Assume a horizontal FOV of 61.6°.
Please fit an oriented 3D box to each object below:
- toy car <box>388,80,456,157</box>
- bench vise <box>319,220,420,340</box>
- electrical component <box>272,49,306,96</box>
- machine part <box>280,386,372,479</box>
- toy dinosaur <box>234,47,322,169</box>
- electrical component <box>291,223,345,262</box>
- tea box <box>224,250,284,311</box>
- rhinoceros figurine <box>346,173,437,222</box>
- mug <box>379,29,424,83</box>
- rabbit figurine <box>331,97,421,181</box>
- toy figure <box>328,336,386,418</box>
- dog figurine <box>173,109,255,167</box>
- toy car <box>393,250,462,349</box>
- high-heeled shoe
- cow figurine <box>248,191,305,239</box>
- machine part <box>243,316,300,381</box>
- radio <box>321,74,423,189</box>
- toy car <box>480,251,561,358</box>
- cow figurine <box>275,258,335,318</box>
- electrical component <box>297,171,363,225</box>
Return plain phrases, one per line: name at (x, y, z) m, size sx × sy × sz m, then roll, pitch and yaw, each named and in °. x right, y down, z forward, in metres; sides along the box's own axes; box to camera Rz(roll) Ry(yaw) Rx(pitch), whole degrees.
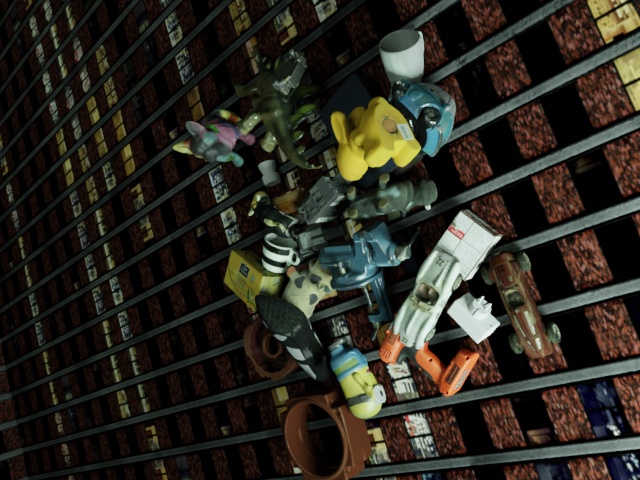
toy car at (0.208, -0.250, 1.052) m, size 0.162 × 0.103 × 0.109 m, roll 54°, pitch 164°, yaw 23°
bench vise at (0.111, 0.081, 1.144) m, size 0.224 × 0.129 × 0.240 m, roll -10°, pitch 107°, yaw 29°
electrical component at (-0.068, -0.365, 1.162) m, size 0.078 × 0.045 × 0.102 m, roll 30°, pitch 87°, yaw 41°
machine part at (0.008, 0.454, 1.261) m, size 0.201 × 0.087 × 0.201 m, roll -19°, pitch 82°, yaw 37°
toy dinosaur at (-0.096, -0.306, 1.247) m, size 0.198 × 0.105 × 0.472 m, roll -37°, pitch 54°, yaw 30°
electrical component at (-0.003, -0.004, 1.257) m, size 0.119 × 0.047 × 0.075 m, roll -21°, pitch 74°, yaw -5°
tea box at (-0.171, 0.100, 1.367) m, size 0.170 × 0.068 × 0.098 m, roll 31°, pitch 112°, yaw 48°
rhinoceros figurine at (0.144, -0.080, 1.102) m, size 0.190 × 0.112 × 0.073 m, roll -15°, pitch 63°, yaw 26°
mug at (0.173, -0.360, 1.078) m, size 0.081 × 0.109 × 0.107 m, roll 18°, pitch 147°, yaw 31°
rabbit figurine at (0.083, -0.188, 1.056) m, size 0.162 × 0.122 × 0.173 m, roll 59°, pitch 142°, yaw 10°
toy figure at (0.077, 0.307, 1.202) m, size 0.089 × 0.082 × 0.180 m, roll -45°, pitch 69°, yaw 28°
dog figurine at (-0.280, -0.265, 1.358) m, size 0.108 × 0.219 × 0.192 m, roll -50°, pitch 65°, yaw 25°
toy car at (0.208, 0.117, 1.046) m, size 0.074 × 0.056 × 0.201 m, roll 32°, pitch 102°, yaw 33°
high-heeled shoe at (-0.062, 0.232, 1.269) m, size 0.249 × 0.086 × 0.145 m, roll 43°, pitch 156°, yaw 15°
cow figurine at (-0.123, -0.063, 1.323) m, size 0.168 × 0.098 × 0.068 m, roll 34°, pitch 116°, yaw 29°
machine part at (-0.113, 0.263, 1.362) m, size 0.180 × 0.056 × 0.179 m, roll 2°, pitch 94°, yaw 36°
radio at (0.104, -0.228, 1.152) m, size 0.131 × 0.073 × 0.230 m, roll -42°, pitch 67°, yaw 33°
toy car at (0.365, 0.117, 0.984) m, size 0.089 × 0.053 × 0.202 m, roll -25°, pitch 76°, yaw 33°
cow figurine at (-0.023, 0.116, 1.265) m, size 0.127 × 0.085 × 0.194 m, roll 44°, pitch 121°, yaw 25°
electrical component at (0.030, -0.097, 1.191) m, size 0.134 × 0.115 × 0.058 m, roll -45°, pitch 71°, yaw 30°
